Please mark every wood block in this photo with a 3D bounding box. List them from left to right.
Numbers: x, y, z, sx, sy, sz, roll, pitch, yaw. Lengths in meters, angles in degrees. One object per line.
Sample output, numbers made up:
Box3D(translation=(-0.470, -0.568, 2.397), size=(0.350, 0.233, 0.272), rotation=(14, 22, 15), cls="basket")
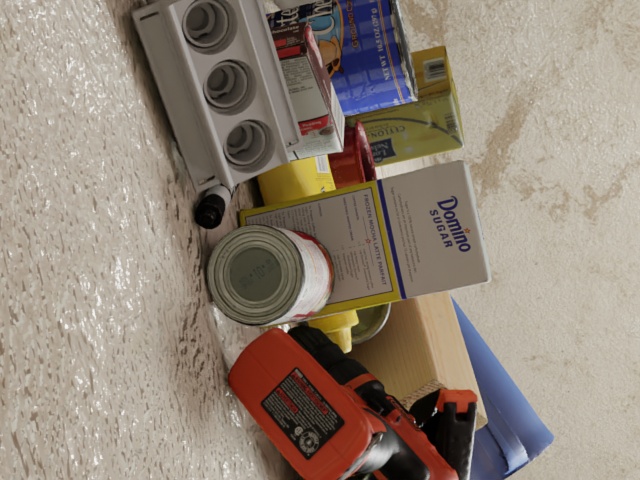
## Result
Box3D(translation=(0.083, 0.102, 1.045), size=(0.090, 0.091, 0.206), rotation=(40, 25, -33), cls="wood block")

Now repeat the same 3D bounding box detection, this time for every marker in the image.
Box3D(translation=(-0.067, -0.037, 0.744), size=(0.121, 0.020, 0.020), rotation=(-75, 152, -66), cls="marker")

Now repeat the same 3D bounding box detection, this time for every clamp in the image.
Box3D(translation=(0.082, 0.193, 0.880), size=(0.164, 0.036, 0.210), rotation=(-113, -151, -54), cls="clamp")

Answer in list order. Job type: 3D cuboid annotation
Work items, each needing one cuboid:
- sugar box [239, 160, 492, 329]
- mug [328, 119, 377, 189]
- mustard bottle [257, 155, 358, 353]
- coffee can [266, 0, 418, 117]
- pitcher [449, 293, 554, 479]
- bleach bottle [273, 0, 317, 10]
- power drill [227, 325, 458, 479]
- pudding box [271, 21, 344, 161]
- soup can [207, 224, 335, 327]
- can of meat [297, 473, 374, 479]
Box3D(translation=(0.033, 0.005, 0.799), size=(0.048, 0.176, 0.093), rotation=(5, 74, -78), cls="sugar box")
Box3D(translation=(0.004, -0.068, 0.980), size=(0.093, 0.081, 0.117), rotation=(-33, 112, -78), cls="mug")
Box3D(translation=(-0.006, 0.001, 0.885), size=(0.096, 0.058, 0.191), rotation=(-7, 82, -74), cls="mustard bottle")
Box3D(translation=(0.005, -0.154, 0.915), size=(0.102, 0.140, 0.103), rotation=(-12, 90, -79), cls="coffee can")
Box3D(translation=(0.147, 0.158, 1.197), size=(0.144, 0.149, 0.243), rotation=(-26, 81, -52), cls="pitcher")
Box3D(translation=(-0.016, -0.267, 1.133), size=(0.102, 0.068, 0.250), rotation=(60, 6, 0), cls="bleach bottle")
Box3D(translation=(0.009, 0.116, 0.760), size=(0.185, 0.057, 0.187), rotation=(44, 6, 27), cls="power drill")
Box3D(translation=(-0.037, -0.103, 0.784), size=(0.113, 0.090, 0.039), rotation=(66, 19, -51), cls="pudding box")
Box3D(translation=(-0.032, 0.025, 0.736), size=(0.102, 0.068, 0.068), rotation=(11, 68, -78), cls="soup can")
Box3D(translation=(0.016, 0.220, 0.812), size=(0.102, 0.057, 0.084), rotation=(9, 72, -78), cls="can of meat")
